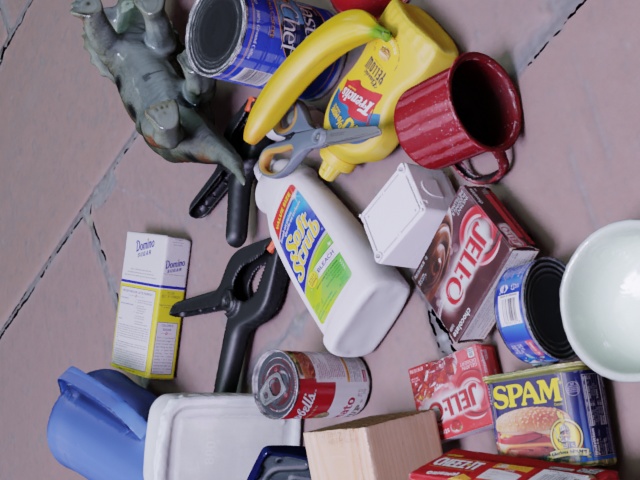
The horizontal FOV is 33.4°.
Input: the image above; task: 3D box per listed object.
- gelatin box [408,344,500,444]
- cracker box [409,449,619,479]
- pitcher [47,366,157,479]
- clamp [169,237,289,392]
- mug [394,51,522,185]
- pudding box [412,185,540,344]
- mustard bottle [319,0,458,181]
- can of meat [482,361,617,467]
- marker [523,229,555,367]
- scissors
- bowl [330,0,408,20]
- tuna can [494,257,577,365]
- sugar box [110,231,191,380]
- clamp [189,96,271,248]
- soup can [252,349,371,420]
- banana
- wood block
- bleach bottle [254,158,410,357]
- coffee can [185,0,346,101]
[{"bbox_3d":[0.126,0.141,0.967,0.089,0.030,0.073,-28,66,43],"label":"gelatin box"},{"bbox_3d":[0.167,0.280,0.836,0.164,0.071,0.214,-5,100,48],"label":"cracker box"},{"bbox_3d":[-0.206,0.240,1.239,0.243,0.149,0.145,17,97,44],"label":"pitcher"},{"bbox_3d":[-0.100,0.070,1.218,0.210,0.036,0.165,-58,46,22],"label":"clamp"},{"bbox_3d":[0.127,-0.102,0.965,0.082,0.093,0.117,-21,106,50],"label":"mug"},{"bbox_3d":[0.136,0.022,0.947,0.090,0.039,0.114,60,138,43],"label":"pudding box"},{"bbox_3d":[0.054,-0.136,1.061,0.192,0.058,0.096,-56,47,27],"label":"mustard bottle"},{"bbox_3d":[0.189,0.147,0.879,0.102,0.057,0.084,-18,75,46],"label":"can of meat"},{"bbox_3d":[0.183,0.049,0.924,0.020,0.020,0.121,-22,69,44],"label":"marker"},{"bbox_3d":[-0.002,-0.117,1.066,0.202,0.016,0.096,-23,60,50],"label":"scissors"},{"bbox_3d":[0.042,-0.306,1.099,0.162,0.055,0.162,-9,78,47],"label":"bowl"},{"bbox_3d":[0.182,0.059,0.876,0.034,0.085,0.086,-19,71,47],"label":"tuna can"},{"bbox_3d":[-0.212,0.080,1.335,0.094,0.048,0.176,7,87,47],"label":"sugar box"},{"bbox_3d":[-0.102,-0.083,1.241,0.120,0.039,0.171,18,91,48],"label":"clamp"},{"bbox_3d":[-0.007,0.143,1.059,0.069,0.102,0.068,-8,79,47],"label":"soup can"},{"bbox_3d":[-0.010,-0.171,1.061,0.198,0.037,0.069,-36,32,32],"label":"banana"},{"bbox_3d":[0.062,0.263,0.952,0.090,0.090,0.206,-17,82,49],"label":"wood block"},{"bbox_3d":[-0.007,0.001,1.109,0.103,0.067,0.251,-59,45,24],"label":"bleach bottle"},{"bbox_3d":[-0.056,-0.210,1.130,0.103,0.140,0.103,-8,79,47],"label":"coffee can"}]
